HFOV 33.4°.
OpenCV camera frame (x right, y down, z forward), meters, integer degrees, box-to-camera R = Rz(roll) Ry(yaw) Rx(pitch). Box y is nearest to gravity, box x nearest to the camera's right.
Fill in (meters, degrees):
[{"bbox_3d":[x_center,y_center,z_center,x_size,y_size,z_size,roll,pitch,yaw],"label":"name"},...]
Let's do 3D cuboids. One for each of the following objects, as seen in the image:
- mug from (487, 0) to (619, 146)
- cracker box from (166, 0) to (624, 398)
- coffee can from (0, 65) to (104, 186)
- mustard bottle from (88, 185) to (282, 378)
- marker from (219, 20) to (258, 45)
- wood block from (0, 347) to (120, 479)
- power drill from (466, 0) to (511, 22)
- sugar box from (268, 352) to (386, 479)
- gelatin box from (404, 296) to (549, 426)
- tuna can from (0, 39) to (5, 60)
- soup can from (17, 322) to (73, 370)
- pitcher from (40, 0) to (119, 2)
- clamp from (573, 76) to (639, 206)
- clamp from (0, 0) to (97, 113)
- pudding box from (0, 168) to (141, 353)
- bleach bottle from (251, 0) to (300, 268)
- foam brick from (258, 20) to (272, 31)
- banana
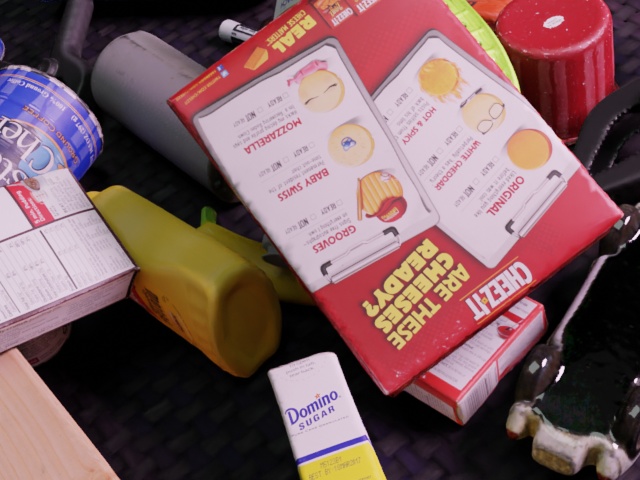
[{"bbox_3d":[0.159,-0.131,0.776,0.117,0.081,0.093,17,55,29],"label":"mug"},{"bbox_3d":[0.040,-0.041,0.623,0.164,0.072,0.214,-37,78,-1],"label":"cracker box"},{"bbox_3d":[-0.243,-0.048,0.804,0.103,0.103,0.140,11,52,25],"label":"coffee can"},{"bbox_3d":[-0.112,0.014,0.712,0.192,0.096,0.058,30,64,35],"label":"mustard bottle"},{"bbox_3d":[-0.037,-0.164,0.908,0.121,0.020,0.020,25,59,34],"label":"marker"},{"bbox_3d":[-0.178,0.138,0.623,0.090,0.090,0.206,-37,50,-18],"label":"wood block"},{"bbox_3d":[0.127,-0.225,0.889,0.185,0.057,0.187,11,53,29],"label":"power drill"},{"bbox_3d":[0.022,0.152,0.550,0.048,0.093,0.176,-18,46,-1],"label":"sugar box"},{"bbox_3d":[0.085,0.061,0.658,0.073,0.030,0.089,29,62,36],"label":"gelatin box"},{"bbox_3d":[-0.342,-0.178,1.000,0.086,0.034,0.086,-8,47,9],"label":"tuna can"},{"bbox_3d":[-0.216,0.035,0.720,0.068,0.102,0.068,-8,47,9],"label":"soup can"},{"bbox_3d":[-0.148,-0.285,0.988,0.243,0.145,0.149,7,63,17],"label":"pitcher"},{"bbox_3d":[0.244,-0.090,0.698,0.210,0.036,0.165,-49,37,-3],"label":"clamp"},{"bbox_3d":[-0.226,-0.147,0.924,0.120,0.039,0.172,-45,51,7],"label":"clamp"},{"bbox_3d":[-0.180,0.012,0.645,0.113,0.039,0.090,-25,70,-36],"label":"pudding box"},{"bbox_3d":[0.003,-0.104,0.716,0.103,0.068,0.251,-14,59,50],"label":"bleach bottle"},{"bbox_3d":[-0.018,-0.125,0.826,0.051,0.078,0.053,2,51,16],"label":"foam brick"},{"bbox_3d":[-0.016,0.014,0.725,0.198,0.037,0.069,13,56,26],"label":"banana"}]
